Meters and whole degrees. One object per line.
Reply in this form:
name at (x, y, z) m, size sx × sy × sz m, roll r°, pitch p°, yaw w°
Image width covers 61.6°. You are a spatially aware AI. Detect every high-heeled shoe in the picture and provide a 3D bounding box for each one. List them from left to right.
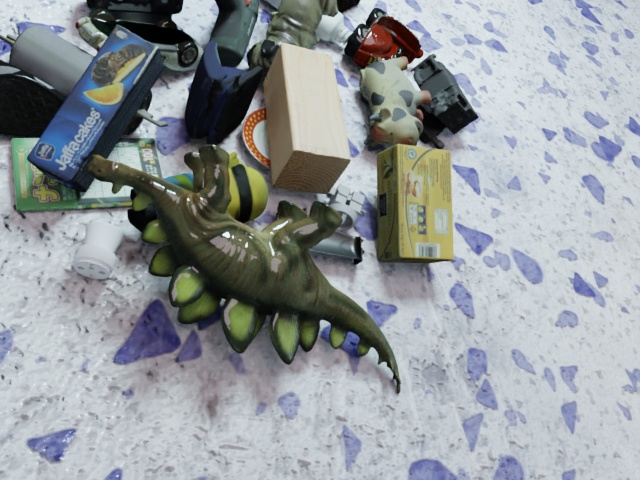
high-heeled shoe at (-0.434, -0.210, 0.703) m, size 0.248 × 0.086 × 0.145 m, roll 21°, pitch 20°, yaw -34°

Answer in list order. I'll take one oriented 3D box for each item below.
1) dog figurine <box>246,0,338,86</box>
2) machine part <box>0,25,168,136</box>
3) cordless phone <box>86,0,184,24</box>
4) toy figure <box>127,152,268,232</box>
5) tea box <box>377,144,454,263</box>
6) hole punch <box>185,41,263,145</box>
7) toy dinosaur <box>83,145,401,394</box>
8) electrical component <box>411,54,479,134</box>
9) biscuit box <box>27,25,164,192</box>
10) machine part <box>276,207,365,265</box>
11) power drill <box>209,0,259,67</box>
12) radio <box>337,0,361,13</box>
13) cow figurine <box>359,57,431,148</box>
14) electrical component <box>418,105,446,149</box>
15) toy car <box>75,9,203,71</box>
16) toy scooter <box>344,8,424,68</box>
dog figurine at (-0.045, -0.359, 0.894) m, size 0.121 × 0.172 × 0.190 m, roll 18°, pitch 47°, yaw 0°
machine part at (-0.322, -0.215, 0.732) m, size 0.243 × 0.079 × 0.079 m, roll 30°, pitch 53°, yaw -5°
cordless phone at (-0.272, -0.400, 0.804) m, size 0.146 × 0.184 × 0.089 m, roll -9°, pitch 69°, yaw -29°
toy figure at (-0.153, -0.049, 0.704) m, size 0.180 × 0.082 × 0.089 m, roll -22°, pitch 82°, yaw -38°
tea box at (0.142, -0.051, 0.810) m, size 0.098 × 0.068 × 0.169 m, roll 5°, pitch 81°, yaw -23°
hole punch at (-0.154, -0.209, 0.776) m, size 0.092 × 0.142 × 0.116 m, roll 32°, pitch 39°, yaw -6°
toy dinosaur at (-0.063, 0.038, 0.648) m, size 0.471 × 0.105 × 0.198 m, roll 28°, pitch 78°, yaw -17°
electrical component at (0.235, -0.265, 0.996) m, size 0.134 × 0.058 × 0.115 m, roll 12°, pitch 52°, yaw -57°
biscuit box at (-0.272, -0.159, 0.663) m, size 0.059 × 0.063 × 0.202 m, roll 28°, pitch 78°, yaw -5°
machine part at (-0.002, -0.002, 0.770) m, size 0.139 × 0.039 × 0.084 m, roll 19°, pitch 49°, yaw -11°
power drill at (-0.148, -0.414, 0.863) m, size 0.086 × 0.207 × 0.232 m, roll 7°, pitch 67°, yaw 1°
radio at (-0.012, -0.563, 1.090) m, size 0.229 × 0.073 × 0.131 m, roll 46°, pitch 53°, yaw 7°
cow figurine at (0.121, -0.233, 0.935) m, size 0.127 × 0.085 × 0.195 m, roll -10°, pitch 57°, yaw -16°
electrical component at (0.203, -0.209, 0.999) m, size 0.094 × 0.021 × 0.063 m, roll 47°, pitch 53°, yaw 9°
toy car at (-0.259, -0.289, 0.792) m, size 0.073 × 0.056 × 0.201 m, roll 47°, pitch 34°, yaw 16°
toy scooter at (0.132, -0.376, 1.042) m, size 0.135 × 0.075 × 0.184 m, roll 34°, pitch 48°, yaw -3°
